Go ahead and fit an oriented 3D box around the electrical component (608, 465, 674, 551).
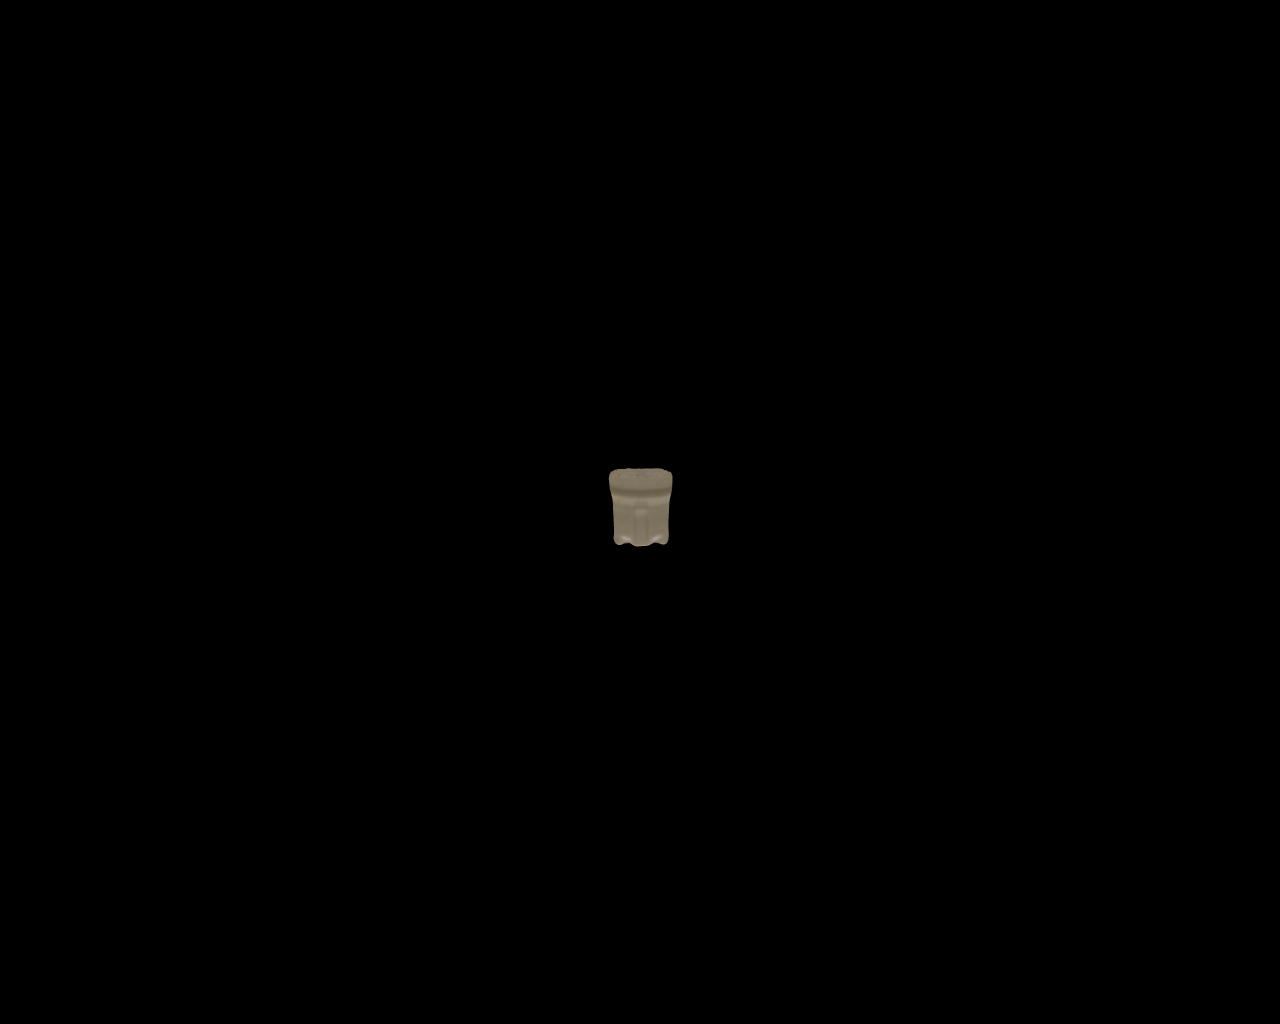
[{"bbox_3d":[0.001,-0.003,0.650,0.040,0.046,0.040,0,12,0],"label":"electrical component"}]
